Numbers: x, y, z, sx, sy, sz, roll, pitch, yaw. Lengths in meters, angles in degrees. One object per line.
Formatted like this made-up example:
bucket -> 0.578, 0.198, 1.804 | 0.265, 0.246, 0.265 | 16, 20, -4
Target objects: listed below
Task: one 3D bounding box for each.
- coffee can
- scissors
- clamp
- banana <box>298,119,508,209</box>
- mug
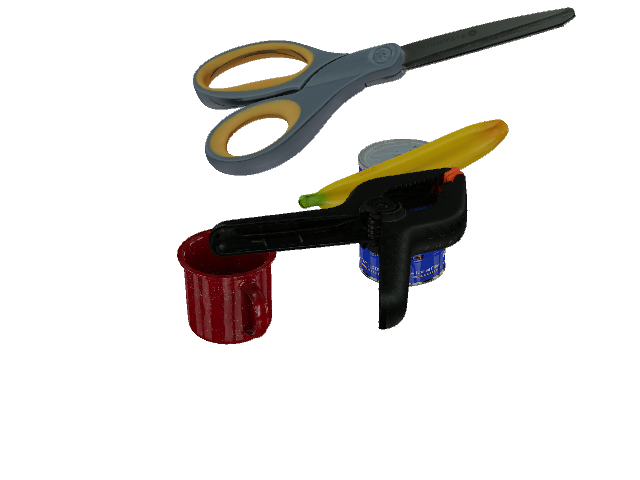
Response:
coffee can -> 0.095, -0.033, 1.225 | 0.103, 0.140, 0.103 | -1, 28, 1
scissors -> 0.023, -0.075, 0.541 | 0.202, 0.096, 0.016 | 0, -35, 22
clamp -> 0.033, -0.011, 0.779 | 0.165, 0.036, 0.209 | 19, 33, 28
banana -> 0.079, -0.062, 0.976 | 0.198, 0.037, 0.069 | -22, 3, 11
mug -> -0.081, 0.050, 1.007 | 0.093, 0.081, 0.117 | -18, 35, -29
